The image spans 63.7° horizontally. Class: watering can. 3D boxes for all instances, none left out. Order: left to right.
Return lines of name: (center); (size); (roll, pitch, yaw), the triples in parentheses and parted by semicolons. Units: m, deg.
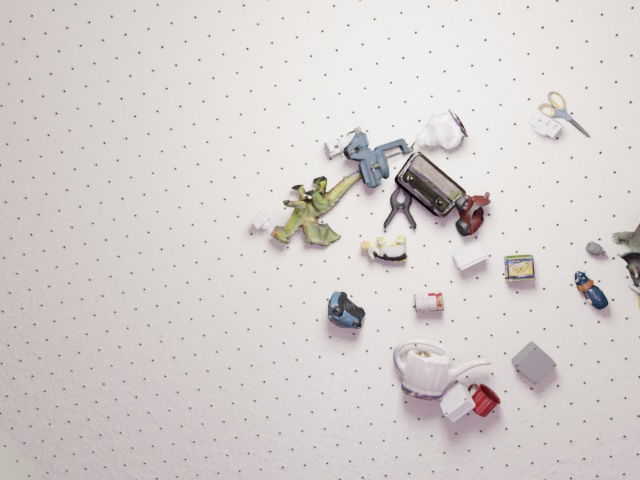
watering can: (0.433, 0.485, 1.889); (0.348, 0.222, 0.105); (12, 11, 11)

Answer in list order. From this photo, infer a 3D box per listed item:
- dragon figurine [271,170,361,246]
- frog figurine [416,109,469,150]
dragon figurine: (0.006, -0.095, 1.885); (0.410, 0.238, 0.124); (-17, 25, 3)
frog figurine: (0.412, -0.363, 1.767); (0.158, 0.136, 0.125); (-30, 20, 24)
